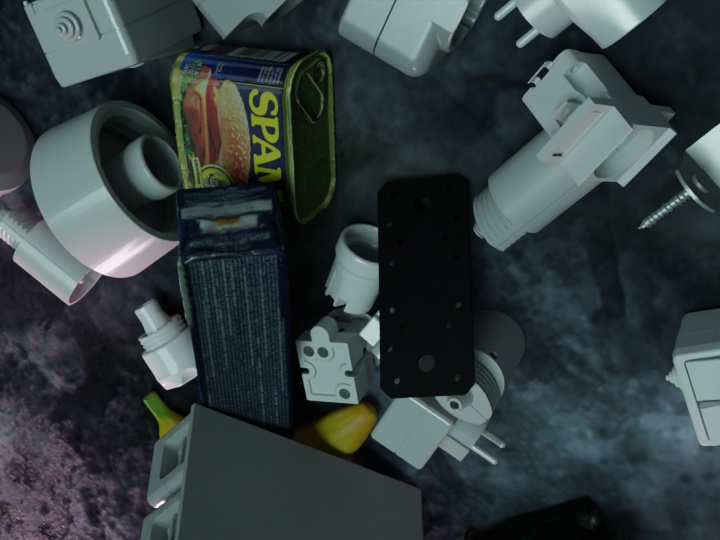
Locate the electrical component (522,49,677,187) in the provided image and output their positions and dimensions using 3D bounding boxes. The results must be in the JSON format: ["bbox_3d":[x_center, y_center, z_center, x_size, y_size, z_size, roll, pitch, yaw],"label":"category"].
[{"bbox_3d":[0.123,-0.081,0.567,0.042,0.081,0.063,-50,60,33],"label":"electrical component"}]

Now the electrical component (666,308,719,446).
[{"bbox_3d":[0.218,0.058,0.602,0.096,0.061,0.061,-12,109,29],"label":"electrical component"}]

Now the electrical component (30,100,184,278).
[{"bbox_3d":[-0.147,-0.056,0.685,0.060,0.108,0.108,-26,103,26],"label":"electrical component"}]

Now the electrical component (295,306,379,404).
[{"bbox_3d":[-0.011,0.054,0.707,0.048,0.055,0.066,1,116,24],"label":"electrical component"}]

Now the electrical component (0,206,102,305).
[{"bbox_3d":[-0.228,-0.017,0.778,0.081,0.043,0.043,39,124,2],"label":"electrical component"}]

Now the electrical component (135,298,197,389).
[{"bbox_3d":[-0.138,0.051,0.771,0.043,0.043,0.062,-25,102,32],"label":"electrical component"}]

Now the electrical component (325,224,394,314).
[{"bbox_3d":[0.000,0.000,0.685,0.040,0.040,0.046,30,129,8],"label":"electrical component"}]

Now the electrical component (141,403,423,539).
[{"bbox_3d":[-0.049,0.176,0.710,0.186,0.105,0.060,26,134,-27],"label":"electrical component"}]

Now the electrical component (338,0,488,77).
[{"bbox_3d":[0.037,-0.156,0.578,0.059,0.053,0.095,32,124,7],"label":"electrical component"}]

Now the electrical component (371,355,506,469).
[{"bbox_3d":[0.059,0.097,0.691,0.077,0.065,0.047,34,124,5],"label":"electrical component"}]

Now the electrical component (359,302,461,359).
[{"bbox_3d":[0.035,0.027,0.671,0.048,0.066,0.055,41,105,5],"label":"electrical component"}]

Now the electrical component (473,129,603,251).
[{"bbox_3d":[0.096,-0.044,0.615,0.043,0.043,0.081,47,124,-3],"label":"electrical component"}]

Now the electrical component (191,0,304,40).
[{"bbox_3d":[-0.052,-0.177,0.611,0.089,0.050,0.055,-35,97,34],"label":"electrical component"}]

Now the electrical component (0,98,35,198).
[{"bbox_3d":[-0.270,-0.082,0.743,0.051,0.080,0.080,-30,100,38],"label":"electrical component"}]

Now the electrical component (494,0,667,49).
[{"bbox_3d":[0.105,-0.147,0.557,0.079,0.044,0.077,-36,97,34],"label":"electrical component"}]

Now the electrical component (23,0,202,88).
[{"bbox_3d":[-0.148,-0.146,0.642,0.062,0.096,0.061,-10,111,29],"label":"electrical component"}]

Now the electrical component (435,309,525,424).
[{"bbox_3d":[0.070,0.062,0.659,0.043,0.081,0.043,11,119,20],"label":"electrical component"}]
